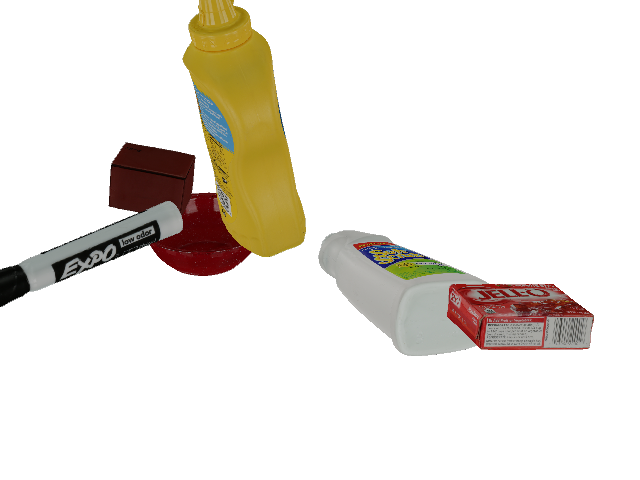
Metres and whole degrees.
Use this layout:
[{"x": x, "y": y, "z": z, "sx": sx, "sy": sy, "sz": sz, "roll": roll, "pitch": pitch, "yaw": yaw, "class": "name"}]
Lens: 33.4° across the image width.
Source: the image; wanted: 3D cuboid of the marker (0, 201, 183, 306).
[{"x": -0.128, "y": 0.008, "z": 0.566, "sx": 0.120, "sy": 0.020, "sz": 0.020, "roll": -25, "pitch": 13, "yaw": -31, "class": "marker"}]

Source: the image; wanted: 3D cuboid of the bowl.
[{"x": -0.145, "y": -0.001, "z": 1.333, "sx": 0.162, "sy": 0.055, "sz": 0.162, "roll": 1, "pitch": 28, "yaw": -1, "class": "bowl"}]

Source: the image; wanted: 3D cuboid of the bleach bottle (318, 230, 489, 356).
[{"x": 0.058, "y": 0.036, "z": 1.020, "sx": 0.102, "sy": 0.068, "sz": 0.251, "roll": -3, "pitch": 15, "yaw": -25, "class": "bleach bottle"}]

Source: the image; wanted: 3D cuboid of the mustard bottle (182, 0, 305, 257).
[{"x": -0.056, "y": -0.087, "z": 0.745, "sx": 0.058, "sy": 0.191, "sz": 0.096, "roll": -20, "pitch": 40, "yaw": -12, "class": "mustard bottle"}]

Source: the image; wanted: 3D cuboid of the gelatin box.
[{"x": 0.148, "y": 0.056, "z": 0.800, "sx": 0.089, "sy": 0.030, "sz": 0.073, "roll": 1, "pitch": 15, "yaw": -12, "class": "gelatin box"}]

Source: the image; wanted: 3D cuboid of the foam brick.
[{"x": -0.172, "y": -0.062, "z": 1.098, "sx": 0.078, "sy": 0.051, "sz": 0.053, "roll": 11, "pitch": 31, "yaw": 3, "class": "foam brick"}]
